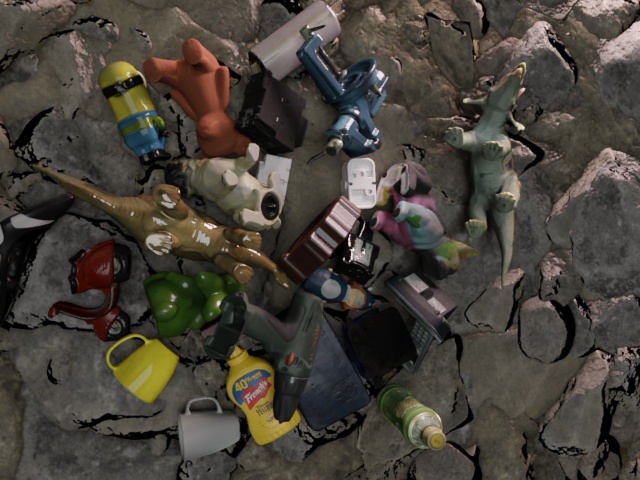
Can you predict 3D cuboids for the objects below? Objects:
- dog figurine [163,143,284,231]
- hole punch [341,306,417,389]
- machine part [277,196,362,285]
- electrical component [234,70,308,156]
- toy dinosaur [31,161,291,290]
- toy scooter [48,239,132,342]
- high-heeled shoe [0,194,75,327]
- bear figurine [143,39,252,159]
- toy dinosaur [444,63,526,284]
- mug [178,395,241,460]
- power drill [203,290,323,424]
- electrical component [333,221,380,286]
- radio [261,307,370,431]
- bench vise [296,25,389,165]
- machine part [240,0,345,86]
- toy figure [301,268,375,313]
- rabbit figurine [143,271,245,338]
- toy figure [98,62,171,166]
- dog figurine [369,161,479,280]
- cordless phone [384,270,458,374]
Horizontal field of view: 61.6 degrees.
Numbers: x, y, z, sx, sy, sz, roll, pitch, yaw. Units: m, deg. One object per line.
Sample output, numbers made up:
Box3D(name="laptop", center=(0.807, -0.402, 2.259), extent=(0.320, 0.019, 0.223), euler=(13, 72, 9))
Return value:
Box3D(name="dog figurine", center=(-0.174, -0.081, 0.961), extent=(0.121, 0.191, 0.172), euler=(-45, 122, -41))
Box3D(name="hole punch", center=(0.104, 0.195, 1.028), extent=(0.116, 0.092, 0.142), euler=(-24, 92, -16))
Box3D(name="machine part", center=(-0.002, -0.003, 0.971), extent=(0.056, 0.179, 0.179), euler=(43, 83, -6))
Box3D(name="electrical component", center=(-0.080, -0.223, 0.978), extent=(0.134, 0.058, 0.115), euler=(28, 70, -45))
Box3D(name="toy dinosaur", center=(-0.255, -0.023, 0.900), extent=(0.471, 0.199, 0.105), euler=(29, 80, -17))
Box3D(name="toy scooter", center=(-0.403, 0.088, 0.940), extent=(0.135, 0.075, 0.183), euler=(2, 95, -11))
Box3D(name="high-heeled shoe", center=(-0.500, 0.036, 0.916), extent=(0.249, 0.086, 0.145), euler=(-32, 101, -5))
Box3D(name="bear figurine", center=(-0.209, -0.231, 0.950), extent=(0.120, 0.132, 0.195), euler=(-15, 90, 17))
Box3D(name="toy dinosaur", center=(0.347, -0.133, 1.068), extent=(0.192, 0.131, 0.404), euler=(-32, 119, -48))
Box3D(name="mug", center=(-0.204, 0.339, 0.988), extent=(0.107, 0.081, 0.109), euler=(-2, 87, -22))
Box3D(name="power drill", center=(-0.087, 0.185, 0.901), extent=(0.207, 0.086, 0.232), euler=(27, 79, -35))
Box3D(name="electrical component", center=(0.074, 0.021, 1.047), extent=(0.075, 0.047, 0.119), euler=(23, 49, -14))
Box3D(name="radio", center=(-0.014, 0.236, 1.026), extent=(0.131, 0.073, 0.229), euler=(-30, 95, -9))
Box3D(name="bench vise", center=(0.030, -0.272, 0.978), extent=(0.240, 0.129, 0.223), euler=(48, 67, -28))
Box3D(name="machine part", center=(-0.048, -0.366, 1.004), extent=(0.243, 0.079, 0.079), euler=(-41, 99, -9))
Box3D(name="toy figure", center=(0.040, 0.101, 1.043), extent=(0.154, 0.058, 0.064), euler=(23, 122, -13))
Box3D(name="rabbit figurine", center=(-0.213, 0.094, 0.949), extent=(0.170, 0.159, 0.121), euler=(-16, 85, -22))
Box3D(name="toy figure", center=(-0.322, -0.222, 0.941), extent=(0.082, 0.089, 0.180), euler=(-22, 93, -17))
Box3D(name="dog figurine", center=(0.211, -0.030, 1.049), extent=(0.219, 0.108, 0.191), euler=(30, 58, -26))
Box3D(name="cordless phone", center=(0.176, 0.165, 1.056), extent=(0.089, 0.147, 0.184), euler=(-19, 140, -35))
